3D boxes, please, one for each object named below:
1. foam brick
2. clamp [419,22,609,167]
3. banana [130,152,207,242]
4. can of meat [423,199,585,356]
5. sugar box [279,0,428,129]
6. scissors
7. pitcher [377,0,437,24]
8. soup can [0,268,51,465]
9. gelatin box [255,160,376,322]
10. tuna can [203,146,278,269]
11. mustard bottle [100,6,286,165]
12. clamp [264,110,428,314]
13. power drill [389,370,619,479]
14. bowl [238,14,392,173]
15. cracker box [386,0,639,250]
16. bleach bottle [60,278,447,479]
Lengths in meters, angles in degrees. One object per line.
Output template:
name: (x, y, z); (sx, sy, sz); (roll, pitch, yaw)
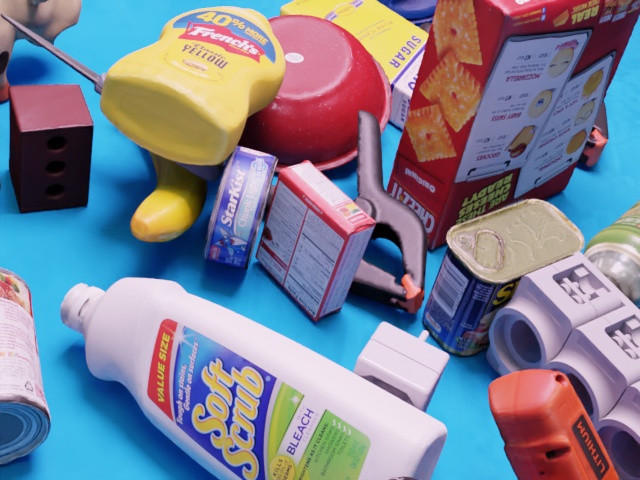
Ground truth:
foam brick: (-0.197, -0.068, 0.777); (0.052, 0.078, 0.051); (-7, 46, -22)
clamp: (0.192, -0.146, 0.993); (0.164, 0.036, 0.210); (-5, 47, -19)
banana: (-0.115, -0.048, 0.790); (0.069, 0.037, 0.198); (15, 28, -24)
can of meat: (0.127, 0.028, 0.762); (0.101, 0.084, 0.057); (-19, 53, -31)
sugar box: (0.054, -0.168, 0.971); (0.176, 0.048, 0.093); (35, 48, 22)
scissors: (-0.141, -0.109, 0.799); (0.202, 0.016, 0.096); (40, 20, 15)
pitcher: (0.092, -0.341, 1.100); (0.149, 0.145, 0.243); (21, 37, -23)
soup can: (-0.200, 0.075, 0.636); (0.068, 0.069, 0.102); (-5, 48, -20)
gelatin box: (-0.005, 0.001, 0.750); (0.030, 0.089, 0.073); (-22, 55, -38)
tuna can: (-0.057, -0.023, 0.763); (0.033, 0.086, 0.086); (15, 43, -3)
mustard bottle: (-0.077, -0.126, 0.782); (0.096, 0.058, 0.191); (24, 35, 5)
clamp: (0.033, -0.022, 0.802); (0.120, 0.039, 0.172); (-42, 65, -6)
power drill: (0.100, 0.156, 0.580); (0.057, 0.184, 0.187); (-12, 26, 35)
bowl: (-0.019, -0.134, 0.880); (0.162, 0.055, 0.162); (0, 57, 0)
cracker box: (0.146, -0.114, 0.818); (0.163, 0.214, 0.072); (-22, 52, -33)
bleach bottle: (-0.055, 0.098, 0.644); (0.251, 0.102, 0.068); (25, 9, 21)
